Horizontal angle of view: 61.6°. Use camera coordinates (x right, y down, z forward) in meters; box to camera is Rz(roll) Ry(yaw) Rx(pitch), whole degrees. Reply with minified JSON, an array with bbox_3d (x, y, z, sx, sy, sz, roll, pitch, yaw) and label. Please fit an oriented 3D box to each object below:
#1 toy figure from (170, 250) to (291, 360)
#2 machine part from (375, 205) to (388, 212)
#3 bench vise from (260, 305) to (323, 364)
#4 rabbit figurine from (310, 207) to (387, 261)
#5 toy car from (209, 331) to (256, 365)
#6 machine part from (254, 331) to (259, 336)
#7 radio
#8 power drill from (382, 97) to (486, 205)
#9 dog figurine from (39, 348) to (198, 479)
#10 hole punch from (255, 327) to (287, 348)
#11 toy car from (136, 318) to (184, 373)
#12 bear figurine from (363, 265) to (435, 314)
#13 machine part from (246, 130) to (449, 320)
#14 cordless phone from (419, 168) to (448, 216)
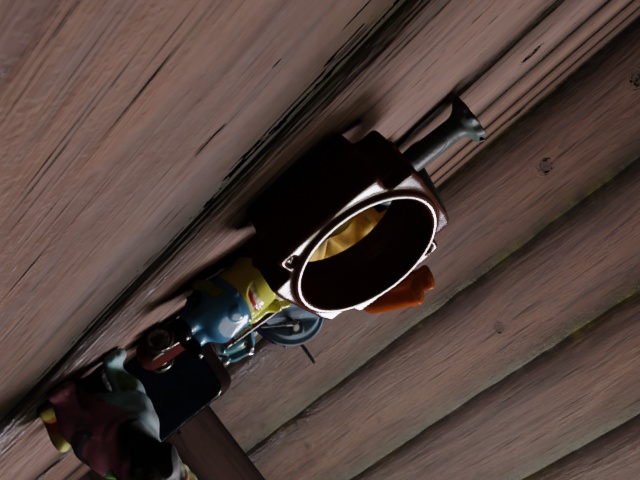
[{"bbox_3d":[-0.110,0.070,0.688,0.180,0.089,0.082,-37,148,-28],"label":"toy figure"},{"bbox_3d":[0.107,-0.046,0.990,0.084,0.039,0.139,-1,-166,-3],"label":"machine part"},{"bbox_3d":[-0.019,0.131,0.999,0.224,0.129,0.240,-20,151,-16],"label":"bench vise"},{"bbox_3d":[0.018,-0.030,0.741,0.162,0.122,0.173,-31,160,5],"label":"rabbit figurine"},{"bbox_3d":[-0.182,0.165,0.946,0.103,0.109,0.162,-9,171,-28],"label":"toy car"},{"bbox_3d":[-0.190,0.210,1.246,0.079,0.079,0.243,-33,172,-43],"label":"machine part"},{"bbox_3d":[-0.262,0.249,0.850,0.229,0.131,0.073,-40,172,0],"label":"radio"},{"bbox_3d":[0.163,-0.135,0.878,0.207,0.086,0.232,-31,172,12],"label":"power drill"},{"bbox_3d":[-0.245,0.263,0.672,0.108,0.219,0.191,-28,167,-44],"label":"dog figurine"},{"bbox_3d":[-0.092,0.142,1.122,0.116,0.142,0.092,-52,-177,-32],"label":"hole punch"},{"bbox_3d":[-0.178,0.119,0.792,0.202,0.053,0.089,-34,157,-29],"label":"toy car"},{"bbox_3d":[0.089,0.014,0.871,0.132,0.195,0.120,-18,180,26],"label":"bear figurine"},{"bbox_3d":[0.036,-0.007,0.614,0.201,0.087,0.200,-39,145,10],"label":"machine part"},{"bbox_3d":[0.199,-0.082,1.129,0.089,0.146,0.184,-27,176,9],"label":"cordless phone"}]
